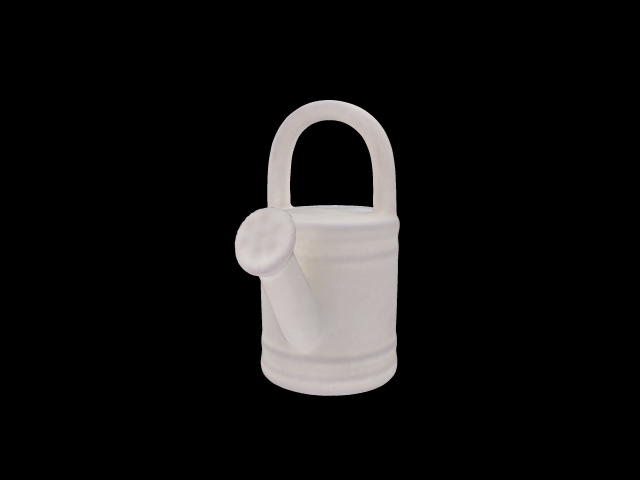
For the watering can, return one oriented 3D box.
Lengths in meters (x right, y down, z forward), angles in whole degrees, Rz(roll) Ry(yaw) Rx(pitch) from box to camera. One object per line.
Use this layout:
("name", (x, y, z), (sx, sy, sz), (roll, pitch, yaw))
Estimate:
("watering can", (0.006, 0.002, 0.399), (0.101, 0.194, 0.173), (1, 11, 4))
